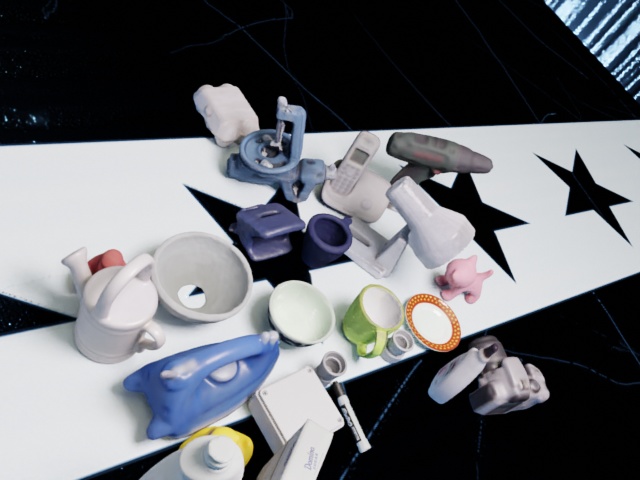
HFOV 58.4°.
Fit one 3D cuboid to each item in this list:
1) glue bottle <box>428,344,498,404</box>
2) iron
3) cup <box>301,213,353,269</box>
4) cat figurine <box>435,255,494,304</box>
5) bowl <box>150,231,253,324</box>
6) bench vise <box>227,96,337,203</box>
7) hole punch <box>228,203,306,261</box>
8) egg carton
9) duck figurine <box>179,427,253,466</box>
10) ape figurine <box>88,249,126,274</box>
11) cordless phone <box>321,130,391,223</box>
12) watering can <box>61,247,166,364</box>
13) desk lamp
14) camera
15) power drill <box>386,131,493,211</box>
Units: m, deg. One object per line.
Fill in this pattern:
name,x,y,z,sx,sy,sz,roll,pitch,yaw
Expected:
glue bottle,0.258,0.225,1.008,0.037,0.173,0.078,38,45,2
iron,-0.140,0.180,0.832,0.259,0.141,0.118,-18,66,-39
cup,0.010,0.004,1.096,0.091,0.095,0.118,44,46,9
cat figurine,0.304,0.076,1.195,0.128,0.117,0.067,5,52,-27
bowl,-0.198,0.072,0.932,0.168,0.074,0.167,16,48,-19
bench vise,-0.057,-0.183,1.120,0.208,0.219,0.121,0,55,-30
hole punch,-0.097,-0.028,1.061,0.109,0.091,0.101,-17,65,-39
egg carton,-0.199,-0.265,1.209,0.107,0.069,0.150,-17,65,-39
duck figurine,-0.137,0.286,0.788,0.105,0.086,0.077,3,54,-29
ape figurine,-0.322,0.047,0.868,0.078,0.092,0.076,23,46,-12
cordless phone,0.097,-0.133,1.194,0.148,0.185,0.094,22,46,-13
watering can,-0.283,0.082,0.790,0.173,0.194,0.101,24,46,-11
desk lamp,0.164,-0.014,1.117,0.203,0.213,0.118,36,45,0
camera,0.351,0.251,1.093,0.143,0.100,0.136,4,53,-28
power drill,0.233,-0.146,1.268,0.230,0.208,0.075,20,47,-15
